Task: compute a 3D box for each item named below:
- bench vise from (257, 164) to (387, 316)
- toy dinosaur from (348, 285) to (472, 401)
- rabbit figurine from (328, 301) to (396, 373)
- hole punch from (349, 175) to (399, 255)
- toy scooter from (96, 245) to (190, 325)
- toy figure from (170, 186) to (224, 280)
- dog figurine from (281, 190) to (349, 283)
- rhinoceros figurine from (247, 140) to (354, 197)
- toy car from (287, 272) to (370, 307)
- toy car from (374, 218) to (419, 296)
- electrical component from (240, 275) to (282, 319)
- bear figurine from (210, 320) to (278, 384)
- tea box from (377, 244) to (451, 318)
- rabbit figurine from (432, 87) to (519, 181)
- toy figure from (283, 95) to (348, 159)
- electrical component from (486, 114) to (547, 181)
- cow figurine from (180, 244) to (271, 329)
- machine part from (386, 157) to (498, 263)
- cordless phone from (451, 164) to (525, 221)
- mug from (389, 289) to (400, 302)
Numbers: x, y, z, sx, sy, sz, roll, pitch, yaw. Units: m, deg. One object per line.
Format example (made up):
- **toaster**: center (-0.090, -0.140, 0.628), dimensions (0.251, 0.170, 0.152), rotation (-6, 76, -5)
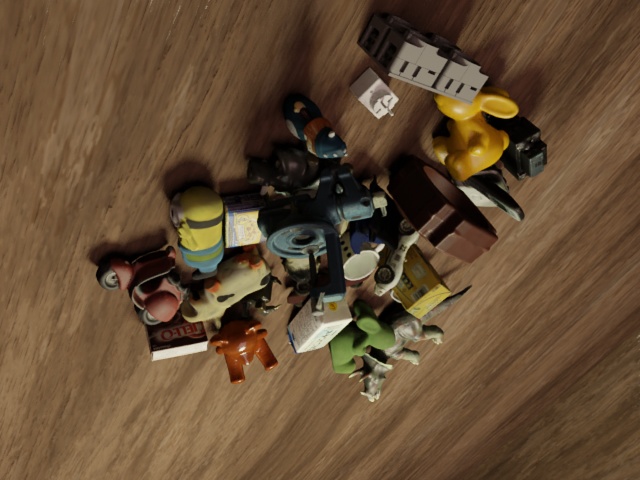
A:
- **bench vise**: center (0.009, 0.003, 0.868), dimensions (0.224, 0.240, 0.128), rotation (-6, 152, 0)
- **toy dinosaur**: center (0.219, 0.243, 1.436), dimensions (0.192, 0.131, 0.404), rotation (13, 118, -40)
- **rabbit figurine**: center (0.104, 0.233, 1.350), dimensions (0.170, 0.121, 0.158), rotation (-8, 116, -4)
- **hole punch**: center (0.090, -0.040, 1.037), dimensions (0.092, 0.142, 0.115), rotation (-7, 152, 29)
- **toy scooter**: center (-0.297, 0.075, 0.974), dimensions (0.135, 0.075, 0.183), rotation (-32, 136, 1)
- **toy figure**: center (-0.206, -0.014, 0.931), dimensions (0.089, 0.082, 0.179), rotation (-26, 137, -23)
- **dog figurine**: center (-0.006, -0.005, 1.062), dimensions (0.172, 0.121, 0.190), rotation (-23, 154, -4)
- **rhinoceros figurine**: center (-0.034, -0.120, 0.934), dimensions (0.190, 0.073, 0.112), rotation (-1, 143, -33)
- **toy car**: center (0.019, 0.094, 1.199), dimensions (0.202, 0.053, 0.089), rotation (-17, 159, -13)
- **toy car**: center (0.168, 0.028, 1.152), dimensions (0.073, 0.056, 0.201), rotation (76, 38, -80)
- **electrical component**: center (-0.120, 0.111, 1.103), dimensions (0.078, 0.102, 0.045), rotation (-23, 137, 24)
- **bear figurine**: center (-0.159, 0.232, 1.136), dimensions (0.120, 0.132, 0.196), rotation (-22, 174, -11)
- **tea box**: center (0.202, 0.077, 1.200), dimensions (0.098, 0.170, 0.068), rotation (-40, 138, 15)
- **rabbit figurine**: center (0.274, -0.216, 0.975), dimensions (0.162, 0.122, 0.173), rotation (-22, 118, 17)
- **toy figure**: center (-0.008, -0.168, 0.827), dimensions (0.064, 0.155, 0.057), rotation (14, 121, -41)
- **electrical component**: center (0.391, -0.187, 1.065), dimensions (0.058, 0.134, 0.114), rotation (-32, 138, 2)
- **cow figurine**: center (-0.186, 0.096, 1.058), dimensions (0.195, 0.086, 0.127), rotation (-31, 139, -5)
- **machine part**: center (0.238, -0.057, 1.055), dimensions (0.201, 0.201, 0.087), rotation (22, 121, -44)
- **cordless phone**: center (0.369, -0.088, 1.116), dimensions (0.089, 0.184, 0.146), rotation (-41, 139, 6)
- **mug**: center (0.213, 0.101, 1.311), dimensions (0.109, 0.081, 0.107), rotation (-39, 128, 21)
